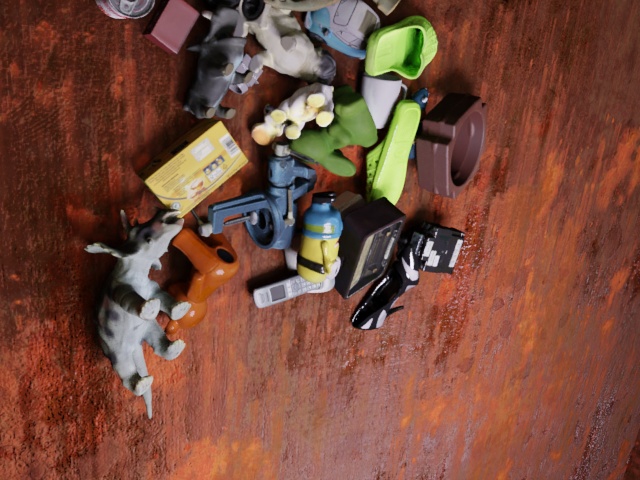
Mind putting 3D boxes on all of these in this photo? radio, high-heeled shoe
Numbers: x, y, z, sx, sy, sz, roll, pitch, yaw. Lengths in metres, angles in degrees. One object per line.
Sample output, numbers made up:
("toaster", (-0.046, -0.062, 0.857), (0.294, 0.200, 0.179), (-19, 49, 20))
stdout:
("radio", (0.099, 0.019, 1.163), (0.131, 0.073, 0.229), (-27, 152, -29))
("high-heeled shoe", (0.148, 0.114, 1.269), (0.145, 0.086, 0.248), (-13, 130, -17))

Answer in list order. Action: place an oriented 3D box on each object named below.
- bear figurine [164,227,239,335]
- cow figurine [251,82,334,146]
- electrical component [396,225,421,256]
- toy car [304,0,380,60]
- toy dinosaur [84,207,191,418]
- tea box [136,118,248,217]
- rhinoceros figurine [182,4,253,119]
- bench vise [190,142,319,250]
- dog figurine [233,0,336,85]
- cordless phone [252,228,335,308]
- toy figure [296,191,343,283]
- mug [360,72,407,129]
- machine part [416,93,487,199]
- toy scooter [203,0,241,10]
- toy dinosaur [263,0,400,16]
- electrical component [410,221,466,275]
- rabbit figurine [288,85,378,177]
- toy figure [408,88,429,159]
("bear figurine", (-0.242, 0.077, 1.018), (0.196, 0.132, 0.120), (-46, 170, 26))
("cow figurine", (-0.053, -0.241, 1.008), (0.167, 0.098, 0.068), (-18, 128, 23))
("electrical component", (0.245, 0.005, 1.334), (0.119, 0.048, 0.074), (-18, 118, -25))
("toy car", (0.058, -0.407, 1.015), (0.161, 0.103, 0.109), (23, 96, -35))
("toy dinosaur", (-0.339, 0.133, 0.950), (0.131, 0.192, 0.404), (-18, 136, -52))
("tea box", (-0.226, -0.129, 0.958), (0.169, 0.068, 0.098), (-40, 124, -12))
("rhinoceros figurine", (-0.175, -0.295, 0.907), (0.073, 0.112, 0.190), (-15, 135, -54))
("bench vise", (-0.117, -0.068, 1.008), (0.240, 0.129, 0.223), (-19, 138, -35))
("dog figurine", (-0.054, -0.368, 0.979), (0.190, 0.121, 0.172), (-10, 91, -60))
("cordless phone", (-0.065, 0.058, 1.132), (0.184, 0.089, 0.146), (-20, 118, -21))
("toy figure", (-0.001, -0.004, 1.056), (0.082, 0.089, 0.180), (-27, 121, -58))
("mug", (0.128, -0.291, 1.127), (0.109, 0.081, 0.107), (-9, 124, -35))
("machine part", (0.299, -0.214, 1.219), (0.201, 0.087, 0.200), (-47, 142, -33))
("toy scooter", (-0.201, -0.446, 0.840), (0.184, 0.075, 0.135), (-11, 87, -51))
("toy dinosaur", (0.077, -0.493, 0.938), (0.198, 0.105, 0.471), (37, 57, -6))
("electrical component", (0.275, 0.018, 1.292), (0.134, 0.058, 0.114), (11, 101, -35))
("rabbit figurine", (0.020, -0.208, 1.083), (0.170, 0.121, 0.158), (-29, 130, 1))
("toy figure", (0.211, -0.260, 1.197), (0.058, 0.064, 0.154), (-6, 113, -21))
